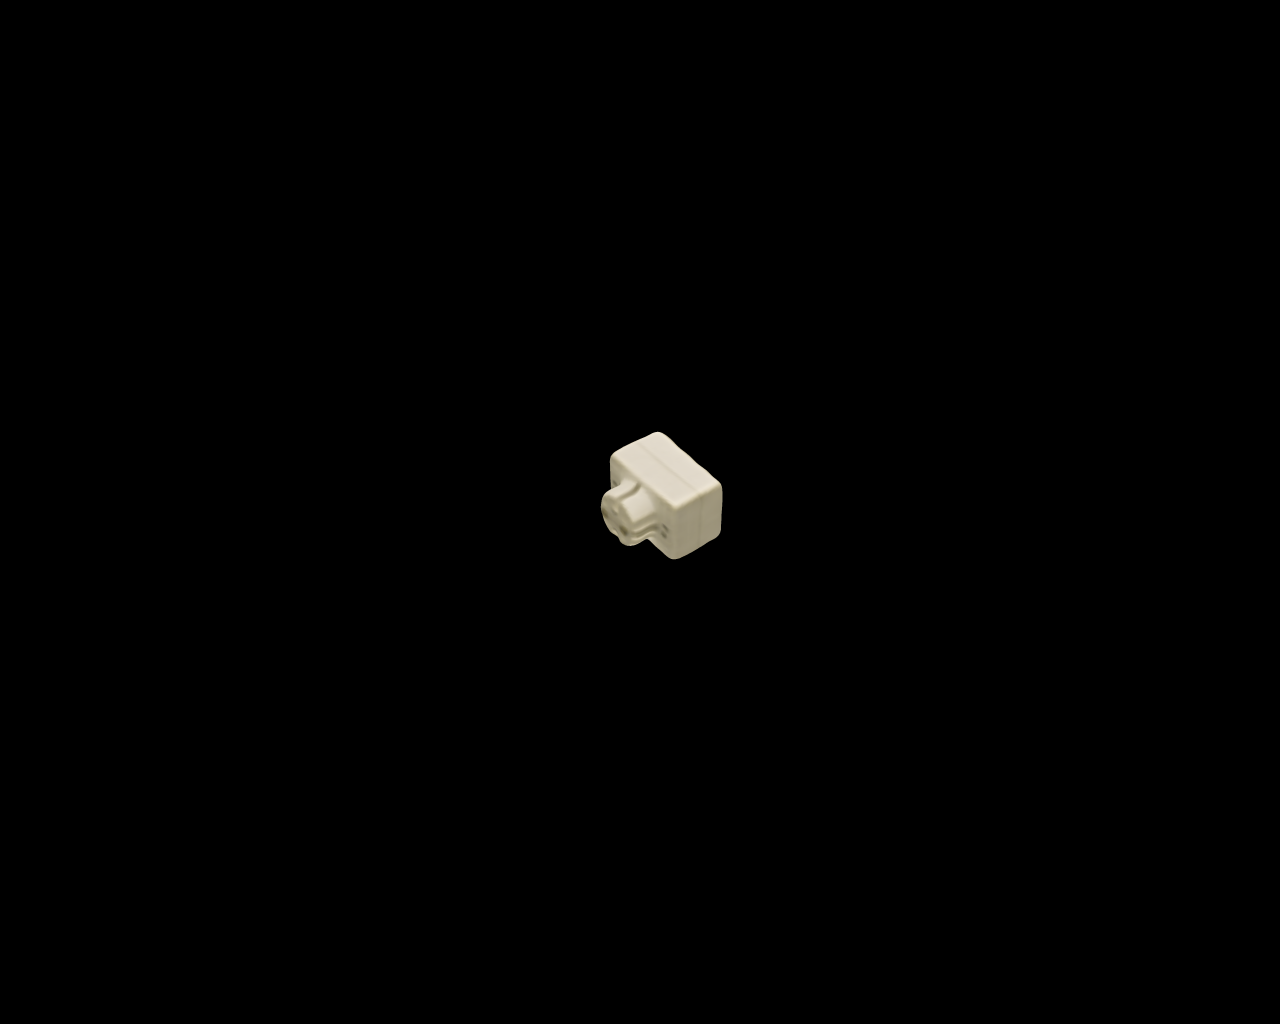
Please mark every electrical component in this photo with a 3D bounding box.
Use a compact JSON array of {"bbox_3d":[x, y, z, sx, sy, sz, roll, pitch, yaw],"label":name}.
[{"bbox_3d":[0.001,-0.003,0.650,0.077,0.047,0.066,-27,49,-26],"label":"electrical component"}]
